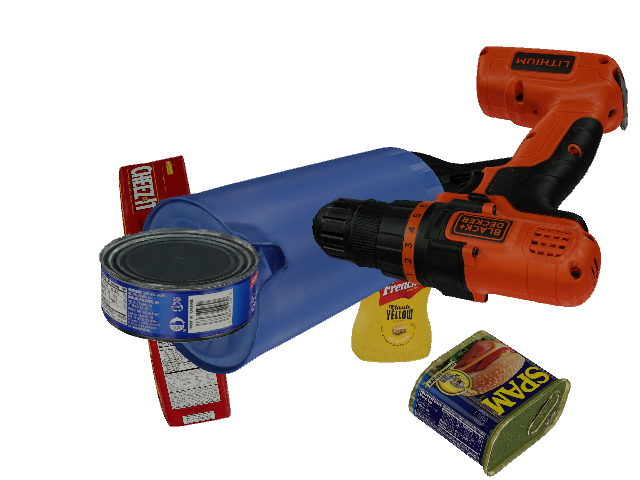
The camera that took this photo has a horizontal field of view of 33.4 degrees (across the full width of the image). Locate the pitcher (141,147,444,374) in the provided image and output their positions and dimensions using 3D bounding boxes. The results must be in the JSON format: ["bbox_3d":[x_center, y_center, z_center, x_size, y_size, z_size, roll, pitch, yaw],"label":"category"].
[{"bbox_3d":[-0.018,0.005,0.848,0.149,0.145,0.242,35,38,32],"label":"pitcher"}]

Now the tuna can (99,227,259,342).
[{"bbox_3d":[-0.076,0.023,0.581,0.086,0.034,0.086,3,21,-1],"label":"tuna can"}]

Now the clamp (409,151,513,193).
[{"bbox_3d":[0.118,-0.054,1.002,0.210,0.036,0.164,13,32,21],"label":"clamp"}]

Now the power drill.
[{"bbox_3d":[0.106,-0.045,0.685,0.185,0.187,0.057,12,-35,28],"label":"power drill"}]

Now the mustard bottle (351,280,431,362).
[{"bbox_3d":[0.091,0.049,1.288,0.096,0.192,0.058,0,14,-13],"label":"mustard bottle"}]

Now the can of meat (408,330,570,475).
[{"bbox_3d":[0.133,0.125,0.847,0.101,0.057,0.084,-26,46,-37],"label":"can of meat"}]

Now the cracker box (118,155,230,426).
[{"bbox_3d":[-0.142,0.053,1.035,0.072,0.164,0.214,-11,-43,-7],"label":"cracker box"}]
